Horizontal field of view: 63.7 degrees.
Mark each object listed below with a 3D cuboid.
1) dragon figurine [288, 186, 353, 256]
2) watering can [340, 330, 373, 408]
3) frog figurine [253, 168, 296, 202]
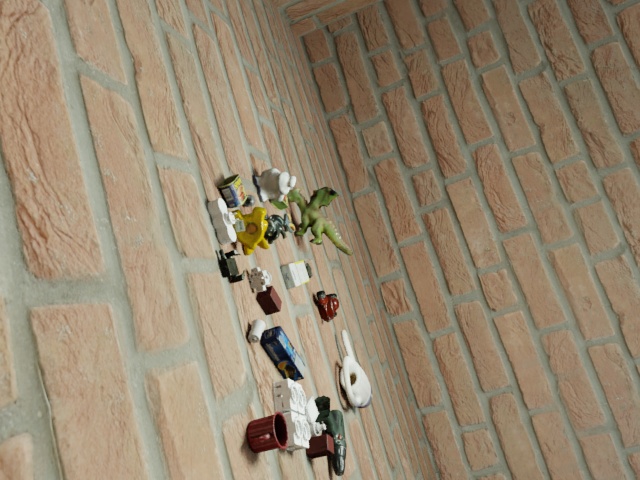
[{"bbox_3d":[0.007,-0.114,2.256,0.123,0.413,0.240,-8,119,-61],"label":"dragon figurine"},{"bbox_3d":[0.147,0.578,2.240,0.356,0.103,0.220,-91,159,-51],"label":"watering can"},{"bbox_3d":[-0.165,-0.221,2.015,0.121,0.159,0.140,46,28,-64],"label":"frog figurine"}]
